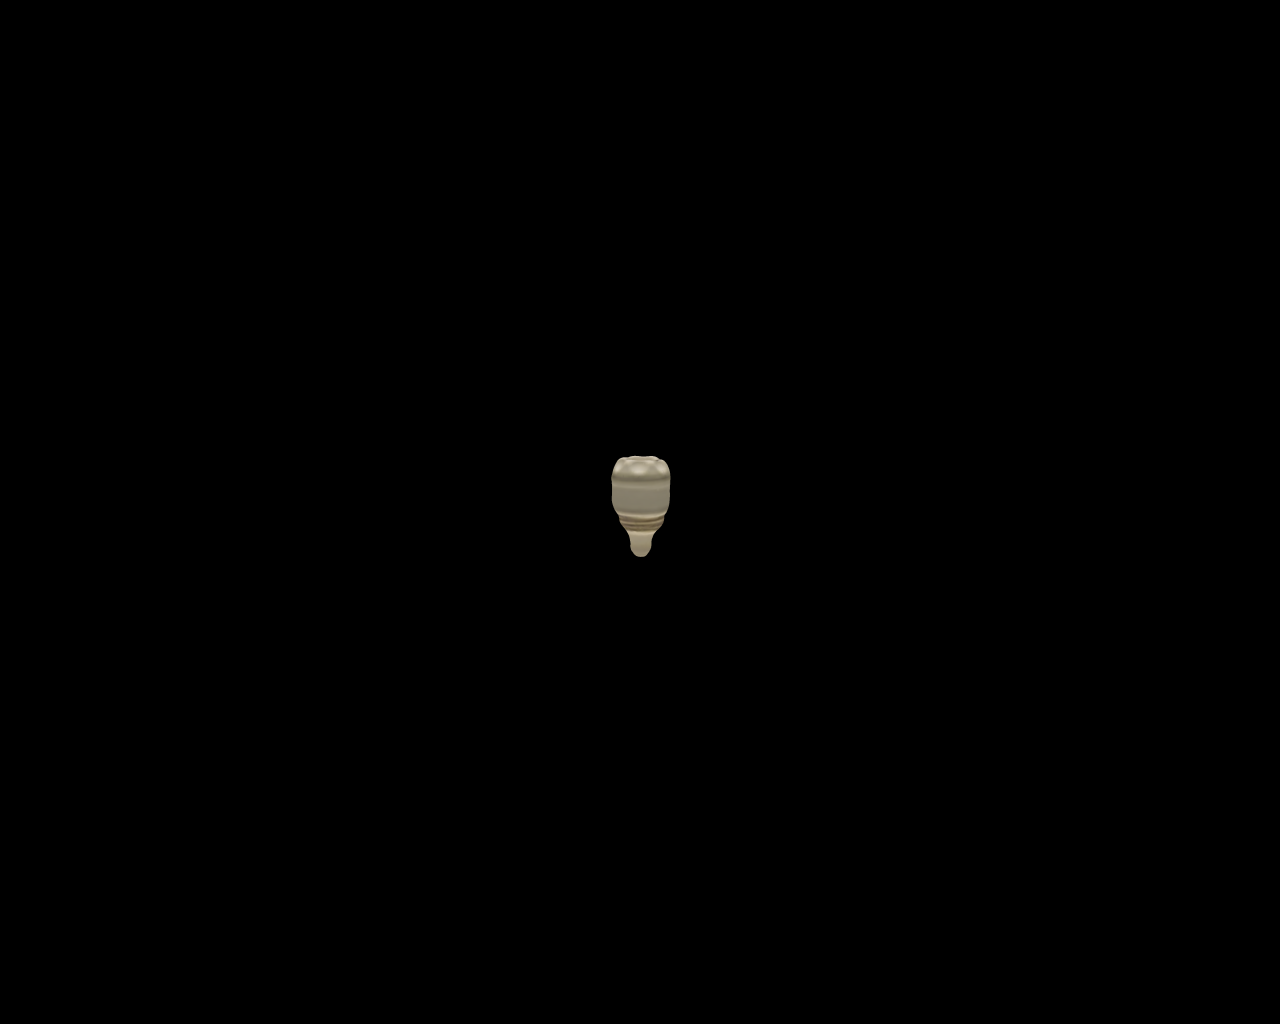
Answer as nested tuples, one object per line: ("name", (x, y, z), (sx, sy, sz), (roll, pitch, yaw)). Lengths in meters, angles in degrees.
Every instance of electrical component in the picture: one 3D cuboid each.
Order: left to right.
("electrical component", (0.001, -0.003, 0.650), (0.035, 0.061, 0.035), (0, 9, 0))
